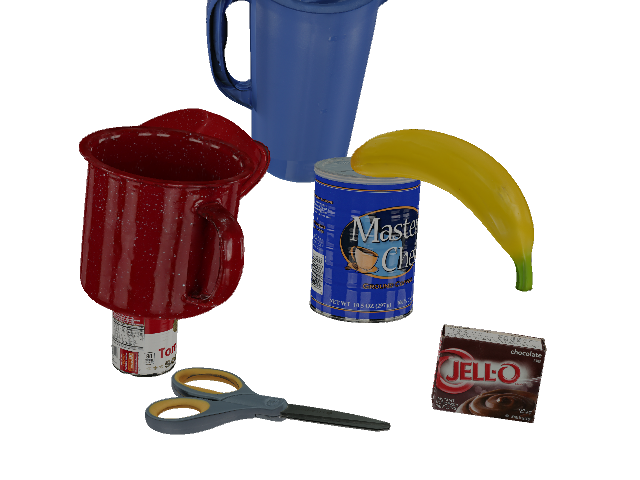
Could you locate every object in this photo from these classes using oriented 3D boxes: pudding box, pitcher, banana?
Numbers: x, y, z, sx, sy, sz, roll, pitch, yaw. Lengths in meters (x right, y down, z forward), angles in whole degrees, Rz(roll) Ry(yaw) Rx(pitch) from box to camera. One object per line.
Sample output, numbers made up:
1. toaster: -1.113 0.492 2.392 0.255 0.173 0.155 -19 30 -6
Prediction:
1. pudding box: 0.182 0.144 1.158 0.113 0.090 0.039 6 23 4
2. pitcher: -0.024 -0.179 1.107 0.149 0.243 0.144 29 50 19
3. banana: 0.089 -0.041 0.764 0.037 0.070 0.198 10 22 -42

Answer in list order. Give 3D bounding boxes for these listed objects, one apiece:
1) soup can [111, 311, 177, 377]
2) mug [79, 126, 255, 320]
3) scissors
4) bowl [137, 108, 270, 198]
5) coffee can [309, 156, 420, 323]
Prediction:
1. soup can: -0.180 0.080 1.093 0.068 0.102 0.068 5 21 -2
2. mug: -0.079 -0.005 0.571 0.093 0.081 0.117 -11 29 -42
3. scissors: -0.054 0.136 0.821 0.202 0.016 0.096 12 28 40
4. bowl: -0.127 -0.066 0.903 0.162 0.055 0.162 -17 28 10
5. coffee can: 0.043 -0.003 1.028 0.103 0.140 0.103 2 15 -1
